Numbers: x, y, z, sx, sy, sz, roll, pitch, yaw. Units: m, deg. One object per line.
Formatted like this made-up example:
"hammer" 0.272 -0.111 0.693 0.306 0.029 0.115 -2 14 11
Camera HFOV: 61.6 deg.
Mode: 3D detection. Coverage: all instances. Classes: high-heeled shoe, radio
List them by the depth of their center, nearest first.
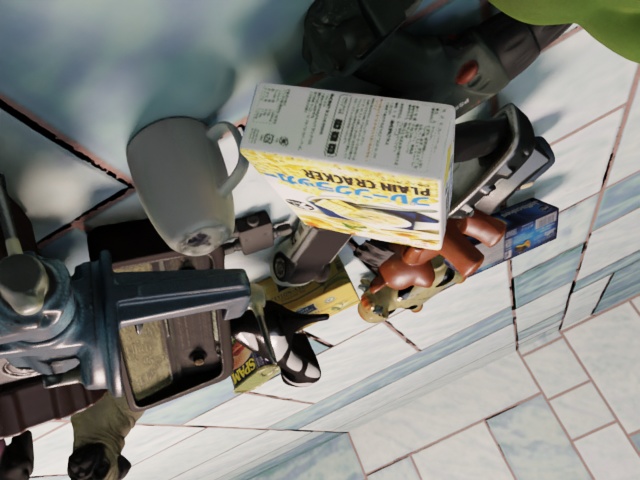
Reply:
"radio" -0.172 0.083 0.610 0.131 0.073 0.229 -14 132 -22
"high-heeled shoe" -0.073 0.165 0.770 0.145 0.086 0.248 -6 142 -22

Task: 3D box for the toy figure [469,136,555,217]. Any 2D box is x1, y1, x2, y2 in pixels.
"toy figure" 0.243 -0.085 0.738 0.154 0.064 0.057 -29 159 7

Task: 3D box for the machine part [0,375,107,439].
"machine part" -0.343 0.168 0.629 0.179 0.056 0.179 -6 -171 1

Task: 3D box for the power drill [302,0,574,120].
"power drill" 0.098 -0.170 0.459 0.232 0.086 0.207 -37 159 29

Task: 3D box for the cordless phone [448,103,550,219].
"cordless phone" 0.161 -0.081 0.615 0.184 0.089 0.146 -15 154 -42

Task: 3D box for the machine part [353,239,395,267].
"machine part" 0.089 -0.014 0.710 0.084 0.039 0.139 -40 -173 38

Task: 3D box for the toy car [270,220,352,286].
"toy car" -0.001 -0.002 0.698 0.073 0.056 0.201 2 142 -32

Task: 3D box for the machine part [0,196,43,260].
"machine part" -0.342 0.014 0.408 0.201 0.087 0.201 -21 152 -8

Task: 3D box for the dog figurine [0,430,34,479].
"dog figurine" -0.470 0.268 0.677 0.108 0.191 0.219 -16 168 -4

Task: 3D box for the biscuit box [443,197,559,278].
"biscuit box" 0.302 -0.007 0.892 0.203 0.063 0.059 -20 121 -20

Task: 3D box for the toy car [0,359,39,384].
"toy car" -0.307 0.085 0.546 0.162 0.103 0.109 -13 149 -14

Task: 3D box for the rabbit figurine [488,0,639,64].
"rabbit figurine" 0.190 -0.194 0.371 0.170 0.159 0.121 -35 164 -13

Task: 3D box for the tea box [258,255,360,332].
"tea box" -0.032 0.090 0.825 0.170 0.068 0.098 -25 153 4

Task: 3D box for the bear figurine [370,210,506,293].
"bear figurine" 0.164 0.027 0.811 0.120 0.132 0.195 -39 161 -41

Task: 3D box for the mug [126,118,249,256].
"mug" -0.106 -0.046 0.470 0.110 0.107 0.080 -28 155 11

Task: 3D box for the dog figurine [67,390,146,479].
"dog figurine" -0.287 0.261 0.790 0.172 0.191 0.121 -18 153 -17

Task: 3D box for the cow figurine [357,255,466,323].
"cow figurine" 0.151 0.084 0.949 0.195 0.085 0.127 -36 150 15

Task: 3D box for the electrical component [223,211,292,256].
"electrical component" -0.080 -0.009 0.655 0.094 0.021 0.063 -17 152 -13

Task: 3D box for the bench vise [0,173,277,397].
"bench vise" -0.154 0.050 0.415 0.241 0.129 0.223 -5 148 -23
